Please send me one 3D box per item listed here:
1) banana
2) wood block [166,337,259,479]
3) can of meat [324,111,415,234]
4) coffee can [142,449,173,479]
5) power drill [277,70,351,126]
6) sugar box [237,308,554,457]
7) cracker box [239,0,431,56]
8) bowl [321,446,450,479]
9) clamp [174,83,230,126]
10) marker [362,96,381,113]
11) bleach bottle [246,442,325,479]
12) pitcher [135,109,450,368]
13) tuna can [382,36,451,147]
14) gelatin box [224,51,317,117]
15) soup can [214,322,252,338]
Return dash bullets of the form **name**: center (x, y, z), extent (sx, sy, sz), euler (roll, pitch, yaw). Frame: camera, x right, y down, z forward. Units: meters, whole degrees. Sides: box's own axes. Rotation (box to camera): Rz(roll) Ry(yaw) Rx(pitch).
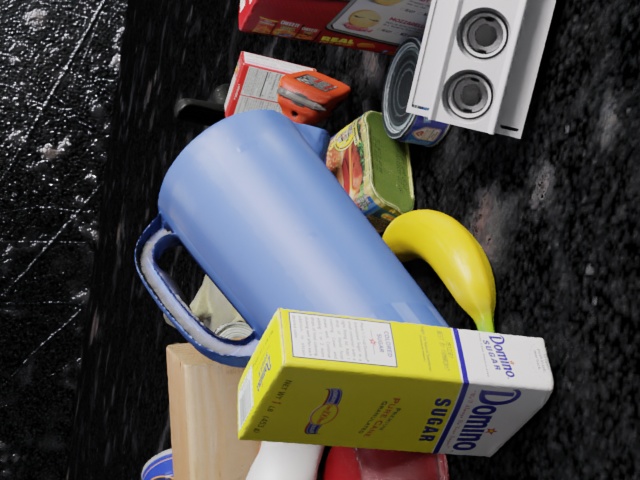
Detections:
- **banana**: center (0.084, 0.013, 0.790), extent (0.198, 0.037, 0.070), euler (-130, 50, -65)
- **wood block**: center (-0.087, 0.202, 0.994), extent (0.091, 0.090, 0.206), euler (-160, 67, -70)
- **can of meat**: center (0.031, -0.048, 0.899), extent (0.084, 0.057, 0.102), euler (-33, 48, 40)
- **coffee can**: center (-0.157, 0.331, 1.261), extent (0.140, 0.102, 0.103), euler (-103, 28, -47)
- **power drill**: center (-0.029, -0.073, 1.070), extent (0.184, 0.057, 0.188), euler (-45, -24, -72)
- **sugar box**: center (0.045, 0.092, 0.654), extent (0.093, 0.176, 0.048), euler (118, 155, -47)
- **cracker box**: center (0.046, -0.225, 0.803), extent (0.214, 0.164, 0.072), euler (135, 137, -61)
- **bowl**: center (0.040, 0.199, 0.814), extent (0.162, 0.055, 0.162), euler (-172, 90, -71)
- **clamp**: center (-0.084, -0.128, 1.258), extent (0.036, 0.164, 0.210), euler (-44, 10, 20)
- **marker**: center (0.049, -0.076, 0.957), extent (0.020, 0.020, 0.121), euler (131, 143, -58)
- **bleach bottle**: center (-0.018, 0.150, 0.871), extent (0.103, 0.068, 0.250), euler (108, 178, -51)
- **pitcher**: center (-0.018, 0.031, 0.796), extent (0.243, 0.144, 0.149), euler (51, 121, 30)
- **tuna can**: center (0.081, -0.119, 0.858), extent (0.086, 0.033, 0.086), euler (-172, 90, -71)
- **gelatin box**: center (-0.055, -0.164, 1.187), extent (0.030, 0.089, 0.073), euler (-100, 26, -49)
- **soup can**: center (-0.101, 0.133, 1.094), extent (0.102, 0.068, 0.068), euler (-46, 40, 50)
